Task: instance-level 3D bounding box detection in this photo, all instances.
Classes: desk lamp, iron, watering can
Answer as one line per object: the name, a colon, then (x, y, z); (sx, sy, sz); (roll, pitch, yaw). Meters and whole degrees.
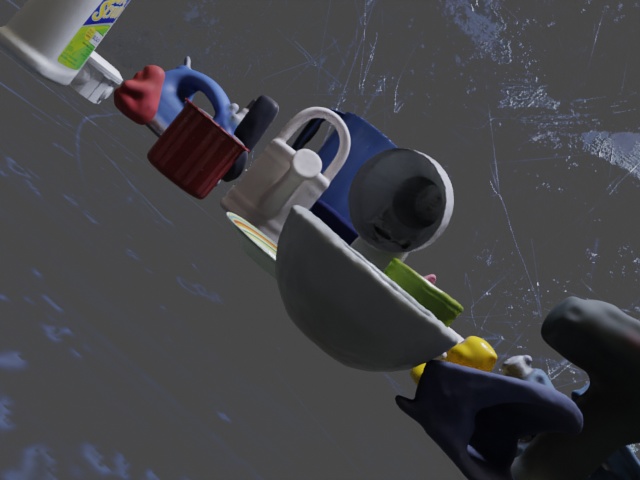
desk lamp: (0.086, -0.001, 0.728); (0.117, 0.213, 0.204); (40, 2, 19)
iron: (-0.207, -0.211, 0.976); (0.257, 0.141, 0.119); (41, 3, 29)
watering can: (-0.033, -0.090, 0.768); (0.101, 0.194, 0.172); (38, 3, -32)

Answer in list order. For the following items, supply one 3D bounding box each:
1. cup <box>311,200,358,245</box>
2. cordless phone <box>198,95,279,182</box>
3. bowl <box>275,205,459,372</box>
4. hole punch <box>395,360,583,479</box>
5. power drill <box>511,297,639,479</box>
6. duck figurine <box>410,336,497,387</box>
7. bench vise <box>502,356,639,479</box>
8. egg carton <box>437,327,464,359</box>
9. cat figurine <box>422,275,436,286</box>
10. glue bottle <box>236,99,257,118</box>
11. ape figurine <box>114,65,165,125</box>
cup: (0.008, 0.003, 0.888); (0.091, 0.095, 0.118); (41, 2, 22)
cordless phone: (-0.177, -0.222, 1.116); (0.147, 0.185, 0.094); (40, 2, 5)
bowl: (0.022, 0.051, 0.452); (0.167, 0.074, 0.167); (40, 2, -2)
hole punch: (0.129, 0.130, 0.438); (0.109, 0.091, 0.100); (38, 3, -43)
power drill: (0.273, 0.170, 0.508); (0.229, 0.208, 0.076); (40, 2, 6)
duck figurine: (0.159, 0.148, 0.628); (0.078, 0.086, 0.104); (38, 3, -35)
bench vise: (0.329, 0.200, 0.682); (0.208, 0.219, 0.121); (39, 2, -13)
egg carton: (0.174, 0.162, 0.814); (0.107, 0.069, 0.151); (41, 2, 22)
cat figurine: (0.133, 0.091, 0.922); (0.128, 0.117, 0.067); (38, 3, -38)
glue bottle: (-0.187, -0.227, 1.210); (0.078, 0.173, 0.037); (39, 2, -28)
ape figurine: (-0.278, -0.234, 0.898); (0.076, 0.092, 0.078); (41, 2, 21)
